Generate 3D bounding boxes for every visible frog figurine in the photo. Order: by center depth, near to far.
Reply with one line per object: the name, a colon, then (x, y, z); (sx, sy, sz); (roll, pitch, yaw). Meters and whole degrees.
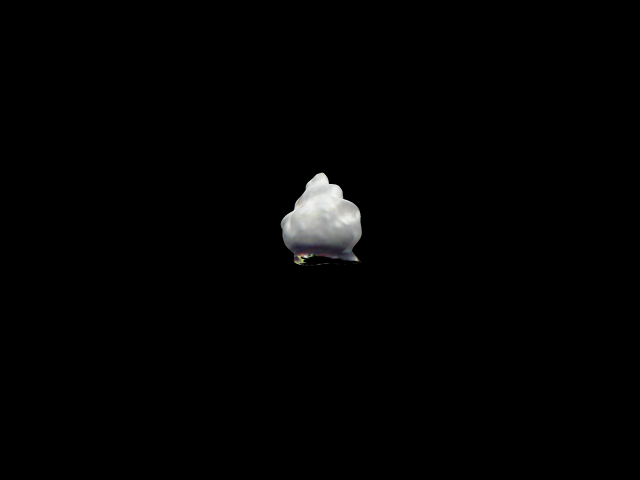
frog figurine: (0.003, -0.043, 0.850); (0.136, 0.161, 0.122); (-10, -18, 34)
